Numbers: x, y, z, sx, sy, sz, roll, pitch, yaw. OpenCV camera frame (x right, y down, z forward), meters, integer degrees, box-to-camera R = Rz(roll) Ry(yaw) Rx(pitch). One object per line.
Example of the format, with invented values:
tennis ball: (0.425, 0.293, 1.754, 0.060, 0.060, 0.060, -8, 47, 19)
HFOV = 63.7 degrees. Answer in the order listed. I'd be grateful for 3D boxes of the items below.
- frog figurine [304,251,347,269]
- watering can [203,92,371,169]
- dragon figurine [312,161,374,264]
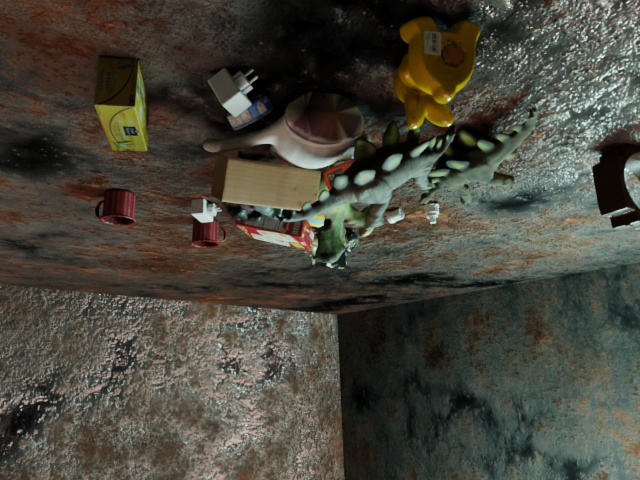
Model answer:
frog figurine: (0.022, 0.033, 1.956, 0.138, 0.120, 0.161, -14, 37, -43)
watering can: (-0.054, -0.209, 1.035, 0.348, 0.105, 0.221, 1, -14, -15)
dragon figurine: (0.004, -0.063, 1.254, 0.412, 0.244, 0.121, -8, -10, -44)
